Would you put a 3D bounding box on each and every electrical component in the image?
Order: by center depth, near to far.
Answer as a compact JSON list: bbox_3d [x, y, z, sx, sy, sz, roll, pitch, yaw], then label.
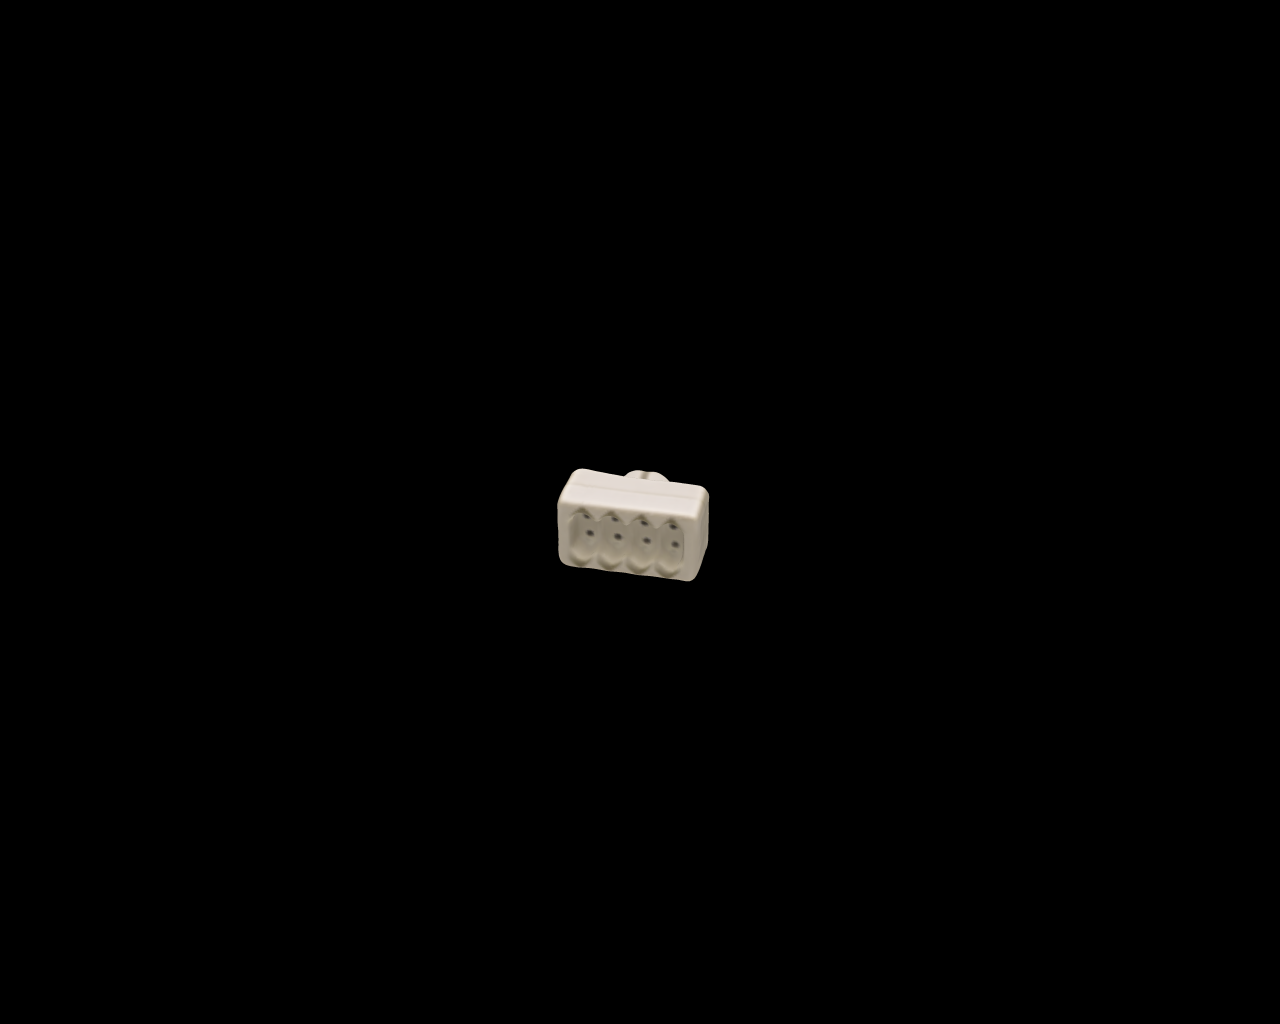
[{"bbox_3d":[0.001,-0.003,0.650,0.083,0.047,0.076,8,36,11],"label":"electrical component"}]
